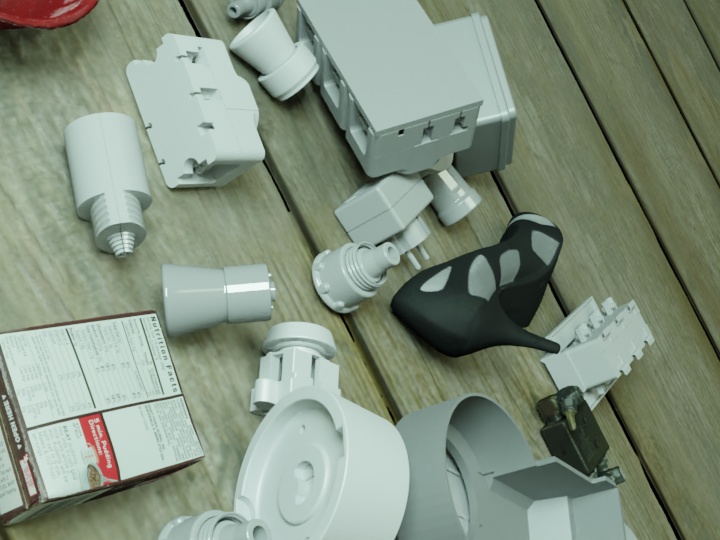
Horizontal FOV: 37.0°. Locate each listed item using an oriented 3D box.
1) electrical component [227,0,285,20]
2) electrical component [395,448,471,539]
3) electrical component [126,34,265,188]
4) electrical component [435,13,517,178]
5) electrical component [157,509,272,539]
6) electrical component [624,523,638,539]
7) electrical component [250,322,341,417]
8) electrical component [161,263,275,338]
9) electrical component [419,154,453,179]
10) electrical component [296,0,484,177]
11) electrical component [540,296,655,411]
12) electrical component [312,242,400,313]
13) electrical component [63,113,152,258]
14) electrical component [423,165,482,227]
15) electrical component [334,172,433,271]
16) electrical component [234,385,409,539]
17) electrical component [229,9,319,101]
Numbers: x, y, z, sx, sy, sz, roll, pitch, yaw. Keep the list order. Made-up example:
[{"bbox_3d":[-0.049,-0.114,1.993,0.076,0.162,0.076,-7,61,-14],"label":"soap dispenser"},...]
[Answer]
[{"bbox_3d":[-0.083,-0.208,0.826,0.035,0.035,0.061,54,38,-13],"label":"electrical component"},{"bbox_3d":[0.046,0.176,0.713,0.109,0.056,0.108,33,44,-36],"label":"electrical component"},{"bbox_3d":[-0.106,-0.104,0.711,0.056,0.050,0.089,-8,74,-55],"label":"electrical component"},{"bbox_3d":[0.098,-0.154,0.965,0.108,0.056,0.108,75,2,-70],"label":"electrical component"},{"bbox_3d":[-0.074,0.148,0.570,0.048,0.062,0.048,31,45,-37],"label":"electrical component"},{"bbox_3d":[0.144,0.221,0.770,0.060,0.108,0.108,19,53,-38],"label":"electrical component"},{"bbox_3d":[-0.040,0.066,0.687,0.066,0.048,0.055,27,56,-41],"label":"electrical component"},{"bbox_3d":[-0.083,0.015,0.638,0.065,0.044,0.044,-5,65,-10],"label":"electrical component"},{"bbox_3d":[0.037,-0.110,0.901,0.080,0.051,0.080,31,45,-37],"label":"electrical component"},{"bbox_3d":[0.019,-0.151,0.837,0.089,0.061,0.150,-19,59,-16],"label":"electrical component"},{"bbox_3d":[0.227,0.073,1.014,0.121,0.063,0.078,-29,91,-56],"label":"electrical component"},{"bbox_3d":[0.000,0.000,0.768,0.048,0.062,0.048,31,45,-37],"label":"electrical component"},{"bbox_3d":[-0.145,-0.046,0.627,0.043,0.043,0.081,8,61,-50],"label":"electrical component"},{"bbox_3d":[0.077,-0.067,0.935,0.046,0.040,0.040,52,35,-6],"label":"electrical component"},{"bbox_3d":[0.030,-0.035,0.844,0.076,0.047,0.065,56,35,-9],"label":"electrical component"},{"bbox_3d":[-0.017,0.126,0.612,0.060,0.108,0.108,24,49,-32],"label":"electrical component"},{"bbox_3d":[-0.064,-0.161,0.810,0.055,0.045,0.045,47,37,-22],"label":"electrical component"}]
